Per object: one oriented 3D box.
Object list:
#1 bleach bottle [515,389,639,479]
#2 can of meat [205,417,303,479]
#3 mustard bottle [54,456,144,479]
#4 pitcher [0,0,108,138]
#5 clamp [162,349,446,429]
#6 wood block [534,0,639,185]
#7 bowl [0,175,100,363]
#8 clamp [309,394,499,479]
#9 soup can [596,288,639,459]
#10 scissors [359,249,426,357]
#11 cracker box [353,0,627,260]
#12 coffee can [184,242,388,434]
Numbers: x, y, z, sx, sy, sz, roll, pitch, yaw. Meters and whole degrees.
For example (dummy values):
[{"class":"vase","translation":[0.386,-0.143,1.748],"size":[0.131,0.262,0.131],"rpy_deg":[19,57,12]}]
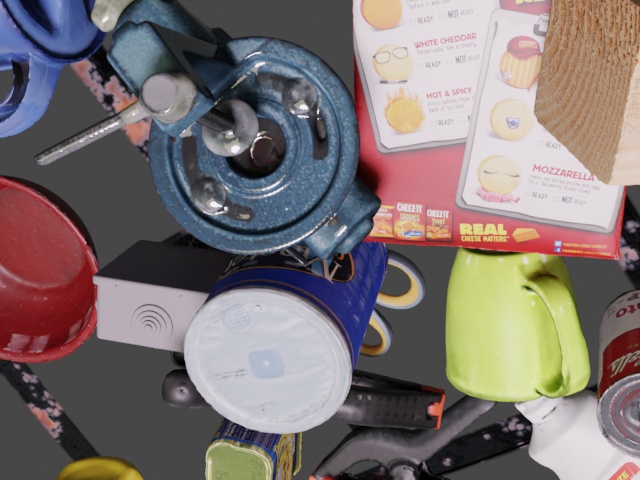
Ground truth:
[{"class":"bleach bottle","translation":[0.232,0.197,0.775],"size":[0.250,0.068,0.103],"rpy_deg":[44,120,-8]},{"class":"can of meat","translation":[-0.051,0.169,0.825],"size":[0.057,0.083,0.102],"rpy_deg":[9,121,11]},{"class":"mustard bottle","translation":[-0.157,0.278,0.930],"size":[0.096,0.058,0.191],"rpy_deg":[-7,119,36]},{"class":"pitcher","translation":[-0.263,-0.149,0.672],"size":[0.243,0.149,0.145],"rpy_deg":[-6,129,22]},{"class":"clamp","translation":[-0.014,0.106,0.755],"size":[0.210,0.164,0.036],"rpy_deg":[10,93,1]},{"class":"wood block","translation":[0.227,-0.090,0.544],"size":[0.206,0.091,0.090],"rpy_deg":[-4,120,-14]},{"class":"bowl","translation":[-0.228,0.011,0.801],"size":[0.162,0.055,0.162],"rpy_deg":[7,121,12]},{"class":"clamp","translation":[0.078,0.185,0.818],"size":[0.172,0.039,0.120],"rpy_deg":[-19,92,27]},{"class":"soup can","translation":[0.214,0.084,0.690],"size":[0.068,0.102,0.068],"rpy_deg":[7,121,12]},{"class":"scissors","translation":[-0.005,0.001,0.756],"size":[0.096,0.016,0.201],"rpy_deg":[-33,106,27]},{"class":"cracker box","translation":[0.105,-0.100,0.635],"size":[0.164,0.072,0.214],"rpy_deg":[4,119,12]},{"class":"coffee can","translation":[-0.017,0.041,0.688],"size":[0.103,0.140,0.103],"rpy_deg":[6,119,11]}]
